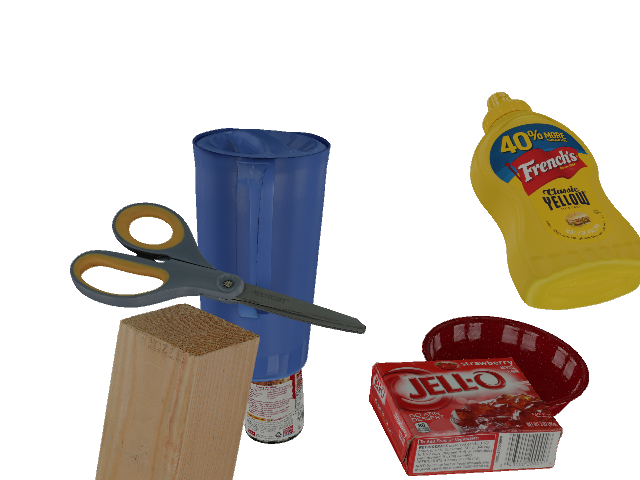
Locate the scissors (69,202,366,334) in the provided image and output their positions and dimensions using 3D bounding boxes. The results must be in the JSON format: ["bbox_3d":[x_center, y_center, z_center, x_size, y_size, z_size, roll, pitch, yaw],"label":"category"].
[{"bbox_3d":[-0.067,0.017,0.728,0.202,0.096,0.016,4,-40,3],"label":"scissors"}]

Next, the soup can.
[{"bbox_3d":[-0.053,0.165,1.184,0.068,0.102,0.068,-2,24,1],"label":"soup can"}]

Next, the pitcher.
[{"bbox_3d":[-0.063,0.016,1.055,0.148,0.243,0.145,-14,24,-41],"label":"pitcher"}]

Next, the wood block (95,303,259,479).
[{"bbox_3d":[-0.130,0.171,0.936,0.090,0.206,0.090,20,18,29],"label":"wood block"}]

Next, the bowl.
[{"bbox_3d":[0.176,0.136,1.041,0.162,0.055,0.162,5,26,-3],"label":"bowl"}]

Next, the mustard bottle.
[{"bbox_3d":[0.167,-0.040,0.808,0.096,0.192,0.058,-9,-37,-12],"label":"mustard bottle"}]

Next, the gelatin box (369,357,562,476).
[{"bbox_3d":[0.079,0.096,0.598,0.089,0.030,0.073,0,26,-14],"label":"gelatin box"}]
